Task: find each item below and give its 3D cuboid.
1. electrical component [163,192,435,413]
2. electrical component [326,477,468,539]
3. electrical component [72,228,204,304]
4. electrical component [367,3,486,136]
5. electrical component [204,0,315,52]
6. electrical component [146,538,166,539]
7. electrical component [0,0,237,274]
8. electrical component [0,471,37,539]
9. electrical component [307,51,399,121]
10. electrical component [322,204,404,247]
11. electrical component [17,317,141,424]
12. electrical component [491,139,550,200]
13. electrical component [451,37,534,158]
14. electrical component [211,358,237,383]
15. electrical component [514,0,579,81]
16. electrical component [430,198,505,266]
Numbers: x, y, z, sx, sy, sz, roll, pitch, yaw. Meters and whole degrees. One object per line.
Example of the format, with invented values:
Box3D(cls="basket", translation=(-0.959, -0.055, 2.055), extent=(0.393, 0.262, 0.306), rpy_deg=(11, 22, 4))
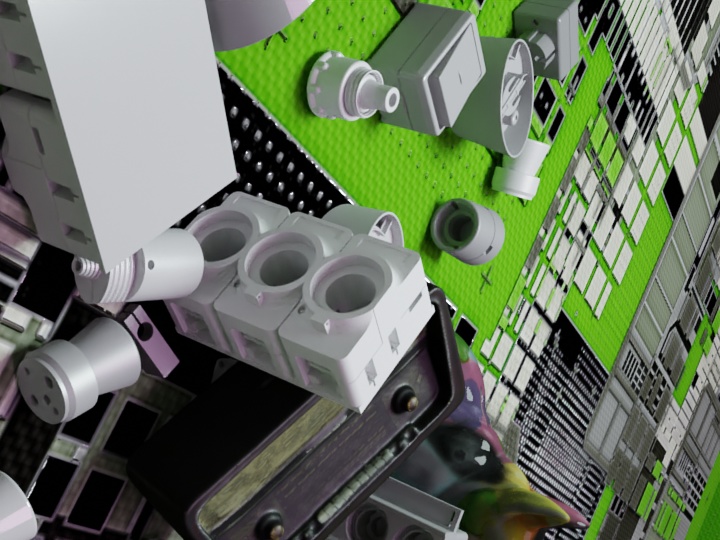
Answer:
Box3D(cls="electrical component", translation=(-0.043, 0.013, 0.677), extent=(0.089, 0.150, 0.061), rpy_deg=(-52, 146, -29))
Box3D(cls="electrical component", translation=(0.017, 0.200, 0.837), extent=(0.063, 0.121, 0.078), rpy_deg=(27, 83, -62))
Box3D(cls="electrical component", translation=(-0.134, -0.003, 0.626), extent=(0.081, 0.043, 0.043), rpy_deg=(-2, 109, -58))
Box3D(cls="electrical component", translation=(0.058, -0.159, 0.831), extent=(0.096, 0.061, 0.061), rpy_deg=(-54, 146, -26))
Box3D(cls="electrical component", translation=(-0.064, -0.174, 0.592), extent=(0.099, 0.099, 0.064), rpy_deg=(-50, 137, -31))
Box3D(cls="electrical component", translation=(-0.141, 0.219, 0.740), extent=(0.066, 0.048, 0.055), rpy_deg=(12, 103, -59))
Box3D(cls="electrical component", translation=(-0.134, -0.108, 0.550), extent=(0.105, 0.060, 0.186), rpy_deg=(-43, 140, -39))
Box3D(cls="electrical component", translation=(-0.215, 0.144, 0.582), extent=(0.065, 0.044, 0.044), rpy_deg=(-32, 132, -41))
Box3D(cls="electrical component", translation=(-0.003, -0.125, 0.751), extent=(0.048, 0.062, 0.048), rpy_deg=(-35, 134, -45))
Box3D(cls="electrical component", translation=(0.000, 0.000, 0.823), extent=(0.099, 0.064, 0.099), rpy_deg=(-35, 135, -44))
Box3D(cls="electrical component", translation=(-0.161, 0.058, 0.616), extent=(0.055, 0.045, 0.045), rpy_deg=(-31, 132, -47))
Box3D(cls="electrical component", translation=(0.154, -0.099, 1.035), extent=(0.045, 0.045, 0.055), rpy_deg=(5, 103, -59))
Box3D(cls="electrical component", translation=(0.120, -0.152, 0.931), extent=(0.099, 0.064, 0.099), rpy_deg=(-35, 134, -45))
Box3D(cls="electrical component", translation=(-0.076, 0.089, 0.774), extent=(0.064, 0.042, 0.081), rpy_deg=(11, 96, -58))
Box3D(cls="electrical component", translation=(0.163, -0.205, 0.988), extent=(0.076, 0.047, 0.065), rpy_deg=(-48, 143, -34))
Box3D(cls="electrical component", translation=(0.096, -0.035, 0.969), extent=(0.047, 0.055, 0.055), rpy_deg=(20, 90, -56))
